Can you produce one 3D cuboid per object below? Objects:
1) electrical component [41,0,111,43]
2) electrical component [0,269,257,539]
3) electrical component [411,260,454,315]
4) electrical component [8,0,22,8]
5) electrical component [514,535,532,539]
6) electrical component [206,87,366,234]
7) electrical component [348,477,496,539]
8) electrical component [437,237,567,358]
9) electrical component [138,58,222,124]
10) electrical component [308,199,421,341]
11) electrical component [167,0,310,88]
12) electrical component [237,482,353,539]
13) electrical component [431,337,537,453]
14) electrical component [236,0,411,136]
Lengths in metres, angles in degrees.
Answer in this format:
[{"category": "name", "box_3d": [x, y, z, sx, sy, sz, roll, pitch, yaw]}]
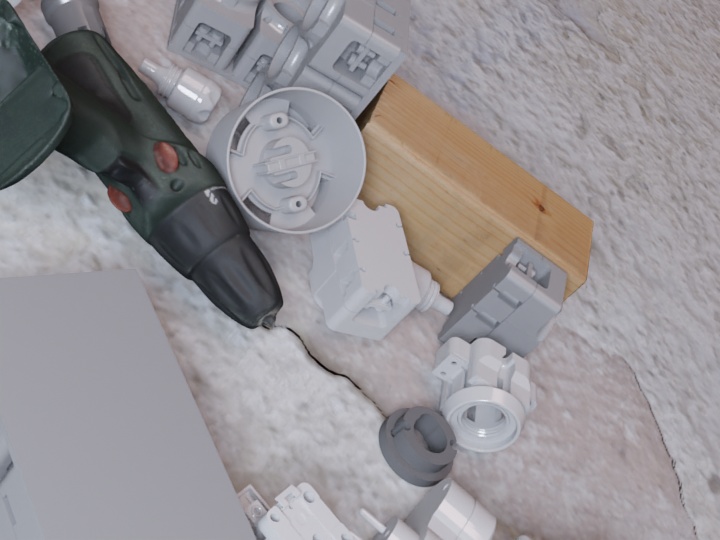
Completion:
[{"category": "electrical component", "box_3d": [-0.203, -0.176, 0.772, 0.040, 0.040, 0.046, -8, 66, -45]}, {"category": "electrical component", "box_3d": [-0.139, 0.095, 0.550, 0.105, 0.060, 0.186, -5, 58, -44]}, {"category": "electrical component", "box_3d": [0.043, 0.015, 0.808, 0.061, 0.035, 0.035, 30, 39, -20]}, {"category": "electrical component", "box_3d": [-0.270, -0.221, 0.704, 0.108, 0.108, 0.060, 11, 42, -34]}, {"category": "electrical component", "box_3d": [0.091, 0.200, 0.622, 0.062, 0.096, 0.061, 41, 37, -2]}, {"category": "electrical component", "box_3d": [-0.054, -0.073, 0.741, 0.099, 0.064, 0.099, 1, 88, -39]}, {"category": "electrical component", "box_3d": [0.024, 0.170, 0.628, 0.074, 0.052, 0.138, 41, 38, -2]}, {"category": "electrical component", "box_3d": [0.110, 0.030, 0.807, 0.056, 0.089, 0.050, 35, 38, -10]}, {"category": "electrical component", "box_3d": [-0.135, -0.136, 0.796, 0.061, 0.035, 0.035, 31, 39, -11]}, {"category": "electrical component", "box_3d": [0.000, 0.000, 0.766, 0.050, 0.055, 0.089, 15, 46, -31]}, {"category": "electrical component", "box_3d": [-0.092, -0.239, 0.911, 0.105, 0.060, 0.186, 23, 42, -23]}, {"category": "electrical component", "box_3d": [-0.041, 0.151, 0.580, 0.081, 0.063, 0.042, 48, 37, 7]}, {"category": "electrical component", "box_3d": [0.088, 0.090, 0.757, 0.078, 0.058, 0.057, 31, 36, -14]}, {"category": "electrical component", "box_3d": [-0.031, -0.147, 0.803, 0.062, 0.150, 0.089, 27, 40, -20]}]
